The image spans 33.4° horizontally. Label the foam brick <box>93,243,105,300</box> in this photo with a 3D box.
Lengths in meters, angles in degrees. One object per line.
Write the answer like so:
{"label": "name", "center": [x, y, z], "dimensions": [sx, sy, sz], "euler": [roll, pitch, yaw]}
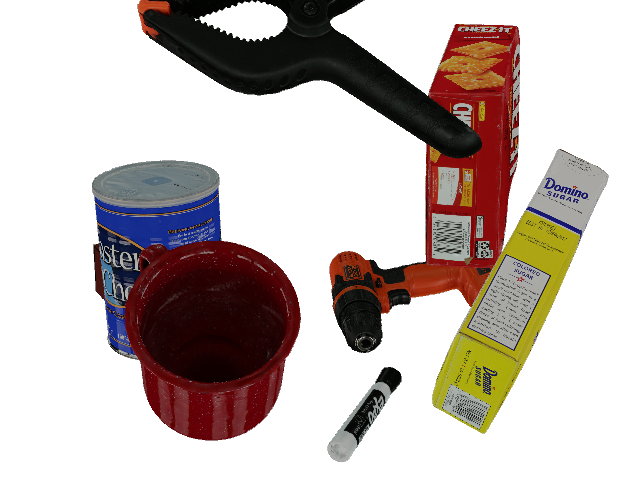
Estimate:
{"label": "foam brick", "center": [-0.185, 0.029, 1.084], "dimensions": [0.078, 0.051, 0.053], "euler": [-10, 21, -28]}

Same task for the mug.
{"label": "mug", "center": [-0.068, 0.052, 0.602], "dimensions": [0.093, 0.117, 0.081], "euler": [-32, -25, -24]}

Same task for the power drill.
{"label": "power drill", "center": [0.106, 0.062, 1.192], "dimensions": [0.187, 0.057, 0.184], "euler": [-3, 28, -4]}

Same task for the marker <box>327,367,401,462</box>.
{"label": "marker", "center": [0.037, 0.135, 0.848], "dimensions": [0.020, 0.020, 0.121], "euler": [0, 23, 26]}

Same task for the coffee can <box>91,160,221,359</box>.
{"label": "coffee can", "center": [-0.131, 0.015, 0.886], "dimensions": [0.103, 0.140, 0.103], "euler": [-1, 21, 0]}

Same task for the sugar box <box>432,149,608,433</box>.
{"label": "sugar box", "center": [0.133, 0.031, 0.702], "dimensions": [0.048, 0.176, 0.093], "euler": [28, -35, 13]}

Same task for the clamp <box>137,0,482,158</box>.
{"label": "clamp", "center": [-0.001, -0.120, 0.631], "dimensions": [0.210, 0.164, 0.036], "euler": [-4, -19, -4]}

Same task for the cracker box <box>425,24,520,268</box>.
{"label": "cracker box", "center": [0.145, -0.094, 0.990], "dimensions": [0.072, 0.164, 0.213], "euler": [4, 27, 13]}
